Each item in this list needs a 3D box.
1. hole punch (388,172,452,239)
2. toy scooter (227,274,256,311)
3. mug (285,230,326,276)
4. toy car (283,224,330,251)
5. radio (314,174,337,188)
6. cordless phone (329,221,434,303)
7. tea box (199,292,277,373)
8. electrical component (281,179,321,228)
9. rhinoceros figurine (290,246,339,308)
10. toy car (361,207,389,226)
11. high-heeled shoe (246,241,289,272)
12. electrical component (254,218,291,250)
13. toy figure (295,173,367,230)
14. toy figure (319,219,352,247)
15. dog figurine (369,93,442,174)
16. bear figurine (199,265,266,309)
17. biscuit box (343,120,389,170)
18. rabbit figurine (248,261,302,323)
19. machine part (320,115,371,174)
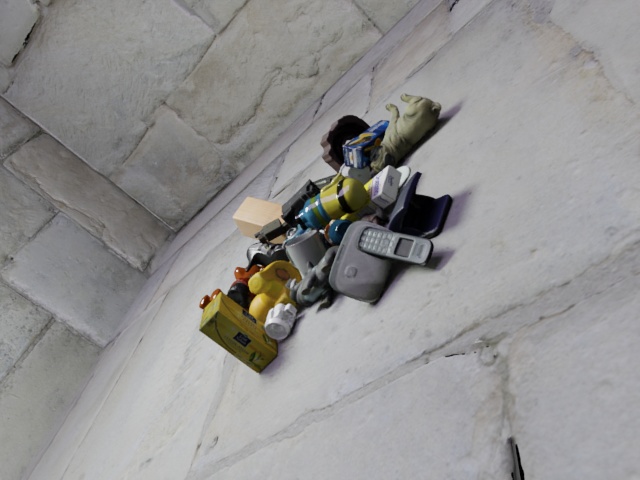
[{"bbox_3d":[0.176,-0.055,1.038,0.116,0.092,0.142,-32,28,50],"label":"hole punch"},{"bbox_3d":[-0.190,0.157,1.416,0.135,0.075,0.183,-45,-26,-50],"label":"toy scooter"},{"bbox_3d":[-0.030,0.044,1.251,0.110,0.107,0.081,-20,11,41],"label":"mug"},{"bbox_3d":[-0.003,-0.004,1.332,0.161,0.109,0.103,-45,34,-14],"label":"toy car"},{"bbox_3d":[-0.003,-0.116,1.587,0.131,0.073,0.230,-54,19,-15],"label":"radio"},{"bbox_3d":[0.116,0.048,0.972,0.184,0.088,0.146,12,76,47],"label":"cordless phone"},{"bbox_3d":[-0.178,0.203,1.186,0.068,0.169,0.098,-46,19,11],"label":"tea box"},{"bbox_3d":[-0.047,-0.098,1.430,0.115,0.058,0.134,-42,15,10],"label":"electrical component"},{"bbox_3d":[-0.003,0.082,1.155,0.190,0.073,0.112,-48,26,36],"label":"rhinoceros figurine"},{"bbox_3d":[0.109,-0.006,1.145,0.089,0.053,0.202,-39,19,18],"label":"toy car"},{"bbox_3d":[-0.106,0.030,1.495,0.249,0.086,0.145,-13,27,26],"label":"high-heeled shoe"},{"bbox_3d":[-0.123,-0.017,1.448,0.102,0.045,0.078,-31,24,-4],"label":"electrical component"},{"bbox_3d":[0.027,-0.078,1.243,0.180,0.082,0.089,-29,50,17],"label":"toy figure"},{"bbox_3d":[0.041,-0.011,1.185,0.058,0.064,0.154,-10,-2,-12],"label":"toy figure"},{"bbox_3d":[0.218,-0.257,1.365,0.172,0.121,0.190,-20,48,62],"label":"dog figurine"},{"bbox_3d":[-0.236,0.132,1.540,0.120,0.132,0.196,-25,35,53],"label":"bear figurine"},{"bbox_3d":[0.143,-0.263,1.461,0.059,0.062,0.203,15,40,34],"label":"biscuit box"},{"bbox_3d":[-0.122,0.130,1.311,0.173,0.122,0.162,-60,7,32],"label":"rabbit figurine"},{"bbox_3d":[0.087,-0.264,1.537,0.179,0.179,0.056,-55,17,-18],"label":"machine part"}]
